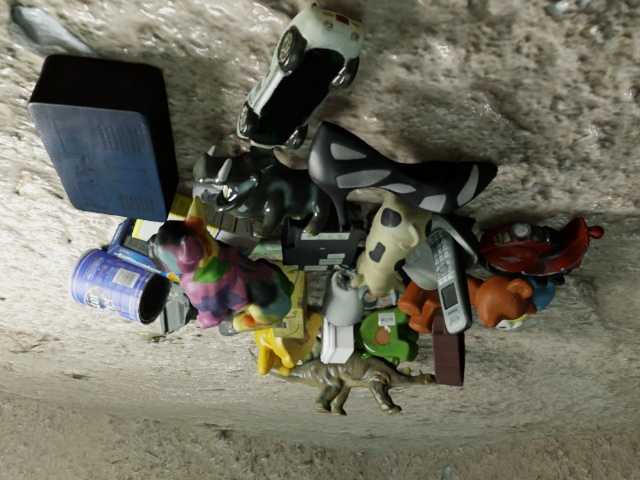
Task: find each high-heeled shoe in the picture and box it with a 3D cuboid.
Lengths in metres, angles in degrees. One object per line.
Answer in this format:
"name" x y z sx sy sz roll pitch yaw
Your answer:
"high-heeled shoe" 0.105 -0.100 0.639 0.249 0.086 0.145 -19 130 -13

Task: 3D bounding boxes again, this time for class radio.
"radio" -0.251 -0.111 0.652 0.131 0.073 0.229 7 150 -6

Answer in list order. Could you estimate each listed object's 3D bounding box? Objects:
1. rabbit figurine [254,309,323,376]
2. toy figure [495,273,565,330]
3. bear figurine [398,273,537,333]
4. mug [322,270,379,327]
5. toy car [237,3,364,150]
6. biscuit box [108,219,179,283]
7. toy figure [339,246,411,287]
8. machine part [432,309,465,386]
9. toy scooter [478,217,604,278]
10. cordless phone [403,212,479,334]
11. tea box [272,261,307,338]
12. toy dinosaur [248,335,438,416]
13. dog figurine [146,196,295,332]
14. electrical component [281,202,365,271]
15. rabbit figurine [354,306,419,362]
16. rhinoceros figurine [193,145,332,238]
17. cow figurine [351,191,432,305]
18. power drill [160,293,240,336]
"rabbit figurine" -0.087 0.221 1.200 0.122 0.162 0.173 10 171 -37
"toy figure" 0.364 0.098 0.972 0.082 0.089 0.180 19 142 -1
"bear figurine" 0.252 0.108 0.905 0.196 0.132 0.120 19 158 31
"mug" 0.058 0.107 1.020 0.110 0.081 0.107 4 143 3
"toy car" -0.026 -0.157 0.560 0.073 0.056 0.201 10 153 -25
"biscuit box" -0.246 0.030 0.904 0.202 0.059 0.063 29 151 -29
"toy figure" 0.094 0.045 0.919 0.154 0.058 0.064 22 159 -33
"machine part" 0.256 0.198 1.068 0.056 0.179 0.179 -2 152 17
"toy scooter" 0.338 0.007 0.808 0.184 0.075 0.135 9 152 -18
"cordless phone" 0.181 0.061 0.809 0.089 0.184 0.146 10 151 -21
"tea box" -0.060 0.119 1.033 0.068 0.098 0.169 2 151 1
"toy dinosaur" 0.043 0.316 1.283 0.472 0.198 0.105 -4 152 12
"dog figurine" -0.138 0.037 0.769 0.192 0.108 0.219 1 143 4
"electrical component" -0.002 -0.002 0.825 0.115 0.058 0.134 2 149 -10
"rabbit figurine" 0.155 0.217 1.180 0.159 0.121 0.170 -18 161 23
"rhinoceros figurine" -0.066 -0.065 0.683 0.190 0.073 0.112 7 116 -30
"cow figurine" 0.103 0.012 0.785 0.085 0.127 0.194 11 149 -9
"power drill" -0.221 0.160 1.117 0.207 0.086 0.232 14 148 -37
